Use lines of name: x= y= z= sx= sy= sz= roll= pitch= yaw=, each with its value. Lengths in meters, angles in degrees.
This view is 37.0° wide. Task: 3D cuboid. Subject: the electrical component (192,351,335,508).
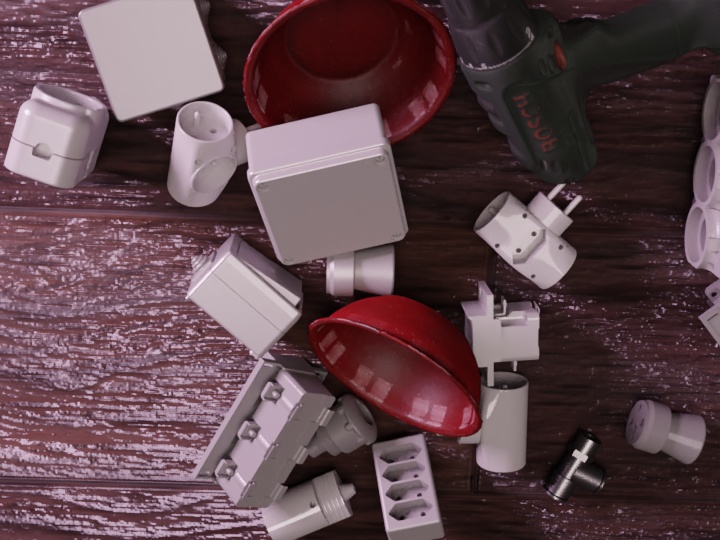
electrical component: x=-0.078 y=0.138 z=0.916 sx=0.079 sy=0.063 sz=0.121 roll=17 pitch=109 yaw=-48

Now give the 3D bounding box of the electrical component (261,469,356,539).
electrical component: x=-0.042 y=0.209 z=0.954 sx=0.081 sy=0.043 sz=0.043 roll=-24 pitch=105 yaw=5

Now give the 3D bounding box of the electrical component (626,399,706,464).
electrical component: x=0.267 y=0.141 z=0.942 sx=0.055 sy=0.045 sz=0.045 roll=18 pitch=105 yaw=-6

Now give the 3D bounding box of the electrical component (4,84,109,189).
electrical component: x=-0.231 y=-0.106 z=0.830 sx=0.054 sy=0.095 sz=0.059 roll=19 pitch=105 yaw=-7

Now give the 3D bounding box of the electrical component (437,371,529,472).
electrical component: x=0.106 y=0.132 z=0.935 sx=0.079 sy=0.044 sz=0.077 roll=-1 pitch=106 yaw=-1

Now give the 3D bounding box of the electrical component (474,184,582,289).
electrical component: x=0.149 y=-0.038 z=0.887 sx=0.077 sy=0.043 sz=0.079 roll=39 pitch=102 yaw=-11

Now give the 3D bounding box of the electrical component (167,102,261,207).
electrical component: x=-0.112 y=-0.096 z=0.855 sx=0.079 sy=0.077 sz=0.044 roll=-25 pitch=65 yaw=-31

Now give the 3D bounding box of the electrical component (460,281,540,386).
electrical component: x=0.120 y=0.053 z=0.914 sx=0.064 sy=0.042 sz=0.081 roll=-4 pitch=107 yaw=-4

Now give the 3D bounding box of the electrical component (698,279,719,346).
electrical component: x=0.325 y=0.027 z=0.900 sx=0.081 sy=0.063 sz=0.042 roll=-37 pitch=103 yaw=9

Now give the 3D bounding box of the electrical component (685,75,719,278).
electrical component: x=0.305 y=-0.075 z=0.857 sx=0.062 sy=0.089 sz=0.150 roll=3 pitch=106 yaw=-2

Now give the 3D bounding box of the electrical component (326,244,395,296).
electrical component: x=0.000 y=0.000 z=0.894 sx=0.055 sy=0.045 sz=0.045 roll=1 pitch=106 yaw=-2

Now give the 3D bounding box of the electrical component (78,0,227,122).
electrical component: x=-0.158 y=-0.172 z=0.837 sx=0.100 sy=0.048 sz=0.099 roll=-17 pitch=106 yaw=3

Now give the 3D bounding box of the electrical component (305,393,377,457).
electrical component: x=-0.020 y=0.140 z=0.935 sx=0.062 sy=0.048 sz=0.048 roll=-34 pitch=104 yaw=15

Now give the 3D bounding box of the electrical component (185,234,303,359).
electrical component: x=-0.096 y=0.014 z=0.886 sx=0.096 sy=0.061 sz=0.061 roll=42 pitch=101 yaw=-12

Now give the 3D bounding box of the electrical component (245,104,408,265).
electrical component: x=-0.025 y=-0.065 z=0.844 sx=0.109 sy=0.056 sz=0.108 roll=-13 pitch=141 yaw=2

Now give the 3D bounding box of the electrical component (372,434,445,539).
electrical component: x=0.044 y=0.200 z=0.943 sx=0.047 sy=0.083 sz=0.075 roll=-12 pitch=144 yaw=2
